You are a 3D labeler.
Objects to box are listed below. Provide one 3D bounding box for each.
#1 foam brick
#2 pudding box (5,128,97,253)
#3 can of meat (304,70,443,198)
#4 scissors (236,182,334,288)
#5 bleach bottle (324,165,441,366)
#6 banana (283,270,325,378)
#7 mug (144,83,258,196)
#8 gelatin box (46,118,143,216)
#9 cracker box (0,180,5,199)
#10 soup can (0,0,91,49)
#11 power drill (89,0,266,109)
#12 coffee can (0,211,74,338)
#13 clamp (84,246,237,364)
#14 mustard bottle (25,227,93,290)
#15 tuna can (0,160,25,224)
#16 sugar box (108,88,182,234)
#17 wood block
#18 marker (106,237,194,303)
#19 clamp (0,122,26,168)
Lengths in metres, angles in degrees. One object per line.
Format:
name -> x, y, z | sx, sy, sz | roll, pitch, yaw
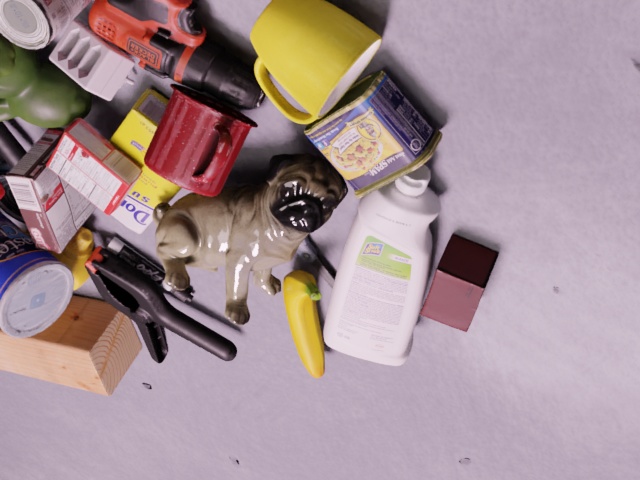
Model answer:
foam brick -> 0.140, 0.045, 1.073 | 0.053, 0.051, 0.078 | 22, 140, 8
pudding box -> -0.299, -0.055, 1.205 | 0.039, 0.090, 0.113 | 11, 136, 20
can of meat -> 0.046, -0.097, 0.978 | 0.084, 0.057, 0.102 | 47, 137, -16
scissors -> -0.008, 0.001, 1.145 | 0.201, 0.016, 0.096 | 40, 140, -12
bleach bottle -> 0.074, 0.022, 1.081 | 0.102, 0.068, 0.251 | 14, 135, -1
banana -> -0.018, 0.087, 1.205 | 0.037, 0.069, 0.198 | -12, 147, -4
mug -> -0.113, -0.090, 1.019 | 0.093, 0.081, 0.117 | 20, -169, -32
gelatin box -> -0.238, -0.077, 1.125 | 0.089, 0.030, 0.073 | 40, 142, -5
cracker box -> -0.481, -0.112, 1.241 | 0.214, 0.072, 0.164 | 12, 137, 42
soup can -> -0.249, -0.231, 0.982 | 0.068, 0.102, 0.068 | 17, 139, 15
power drill -> -0.116, -0.215, 0.952 | 0.184, 0.057, 0.188 | 28, 140, 3
coffee can -> -0.373, 0.035, 1.255 | 0.140, 0.102, 0.103 | 35, 145, 28
clamp -> -0.205, 0.087, 1.322 | 0.165, 0.036, 0.210 | -3, 135, 41
mustard bottle -> -0.337, 0.025, 1.336 | 0.192, 0.058, 0.096 | -27, 106, 45
tuna can -> -0.353, -0.059, 1.278 | 0.086, 0.033, 0.086 | 17, 138, 16
sugar box -> -0.189, -0.080, 1.147 | 0.093, 0.048, 0.177 | 38, 138, -9
wood block -> -0.359, 0.130, 1.434 | 0.206, 0.090, 0.090 | 9, 136, 24
marker -> -0.206, 0.038, 1.301 | 0.121, 0.020, 0.020 | 36, 140, -7
clamp -> -0.403, -0.153, 1.208 | 0.120, 0.039, 0.171 | 6, 131, 30
